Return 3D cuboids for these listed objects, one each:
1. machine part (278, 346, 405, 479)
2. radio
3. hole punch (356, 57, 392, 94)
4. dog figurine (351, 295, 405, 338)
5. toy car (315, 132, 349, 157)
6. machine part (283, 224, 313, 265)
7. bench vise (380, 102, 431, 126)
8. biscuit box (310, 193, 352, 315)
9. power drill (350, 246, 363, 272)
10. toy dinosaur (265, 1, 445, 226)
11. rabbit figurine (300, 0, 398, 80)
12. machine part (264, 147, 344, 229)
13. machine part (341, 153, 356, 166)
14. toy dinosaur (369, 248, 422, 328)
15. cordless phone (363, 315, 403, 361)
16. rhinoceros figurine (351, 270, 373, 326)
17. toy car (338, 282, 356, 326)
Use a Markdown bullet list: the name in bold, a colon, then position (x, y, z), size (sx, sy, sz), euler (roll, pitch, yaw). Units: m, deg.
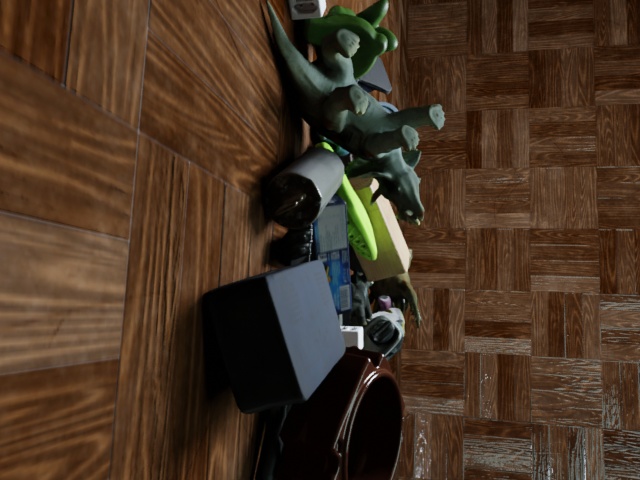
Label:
- **machine part**: position (0.041, 0.263, 0.724), size (0.201, 0.087, 0.200), euler (-58, 138, -38)
- **radio**: position (-0.038, 0.098, 0.612), size (0.229, 0.073, 0.131), euler (-11, 85, -75)
- **hole punch**: position (0.059, -0.310, 1.031), size (0.115, 0.092, 0.142), euler (16, 52, -36)
- **dog figurine**: position (0.130, 0.251, 1.291), size (0.192, 0.108, 0.219), euler (-122, -151, -63)
- **toy car**: position (0.051, -0.206, 0.982), size (0.161, 0.103, 0.109), euler (31, 62, -73)
- **machine part**: position (-0.030, 0.010, 0.763), size (0.139, 0.039, 0.084), euler (100, 0, -87)
- **bench vise**: position (0.165, -0.248, 1.334), size (0.241, 0.129, 0.223), euler (180, -98, -70)
- **biscuit box**: position (0.012, 0.026, 0.870), size (0.063, 0.059, 0.202), euler (-128, -150, -60)
- **power drill**: position (0.112, -0.050, 1.299), size (0.207, 0.086, 0.231), euler (-58, 148, -73)
- **toy dinosaur**: position (0.042, -0.190, 0.824), size (0.404, 0.192, 0.131), euler (38, 60, -23)
- **rabbit figurine**: position (0.042, -0.342, 0.885), size (0.170, 0.159, 0.121), euler (-97, 169, -55)
- **machine part**: position (-0.018, -0.076, 0.746), size (0.243, 0.079, 0.079), euler (-59, 148, -65)
- **machine part**: position (0.084, -0.221, 1.222), size (0.179, 0.056, 0.179), euler (0, 90, -78)
- **toy dinosaur**: position (0.189, 0.115, 1.426), size (0.471, 0.105, 0.198), euler (-148, -121, -83)
- **cordless phone**: position (0.101, 0.217, 1.072), size (0.089, 0.146, 0.184), euler (49, -4, 11)
- **rhinoceros figurine**: position (0.073, 0.122, 1.171), size (0.190, 0.073, 0.112), euler (-37, 120, -73)
- **toy car**: position (0.034, 0.156, 1.030), size (0.073, 0.056, 0.201), euler (8, 81, -70)
